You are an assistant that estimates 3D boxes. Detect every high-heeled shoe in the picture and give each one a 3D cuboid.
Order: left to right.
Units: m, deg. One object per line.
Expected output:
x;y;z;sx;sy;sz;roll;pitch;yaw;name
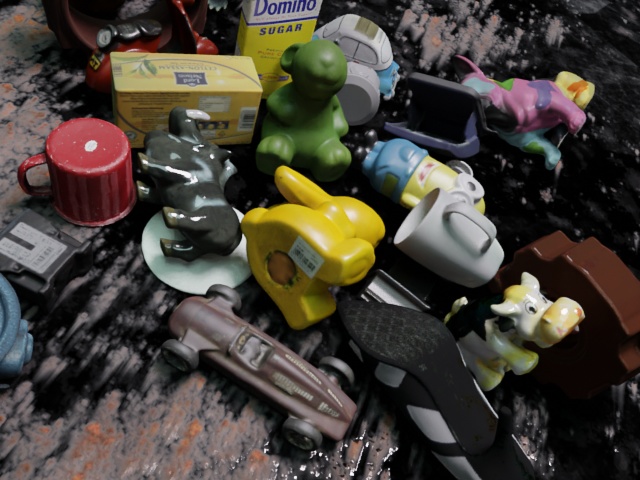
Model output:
0.106;0.163;0.543;0.086;0.145;0.249;-26;38;-27;high-heeled shoe

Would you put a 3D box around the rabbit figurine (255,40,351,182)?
-0.004;-0.178;0.672;0.121;0.170;0.159;12;53;-10;rabbit figurine

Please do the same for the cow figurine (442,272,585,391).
0.188;0.083;0.544;0.068;0.167;0.098;-32;71;-28;cow figurine

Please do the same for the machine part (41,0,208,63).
-0.246;-0.328;0.686;0.201;0.201;0.087;-20;65;-29;machine part

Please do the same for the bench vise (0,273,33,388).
-0.319;0.046;0.377;0.223;0.240;0.129;19;46;-24;bench vise

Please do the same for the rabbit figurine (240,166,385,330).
-0.001;-0.002;0.600;0.162;0.121;0.173;38;38;22;rabbit figurine

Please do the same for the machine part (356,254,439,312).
0.105;0.043;0.630;0.084;0.039;0.139;35;54;16;machine part

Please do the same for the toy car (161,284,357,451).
-0.055;0.118;0.515;0.202;0.053;0.089;31;49;8;toy car

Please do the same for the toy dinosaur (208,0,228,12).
-0.263;-0.465;0.795;0.405;0.131;0.192;7;46;-27;toy dinosaur

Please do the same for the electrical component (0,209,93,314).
-0.291;0.011;0.521;0.119;0.047;0.075;30;51;3;electrical component

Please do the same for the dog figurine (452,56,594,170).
0.301;-0.220;0.845;0.219;0.108;0.191;28;52;7;dog figurine

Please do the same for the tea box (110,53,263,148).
-0.166;-0.170;0.662;0.170;0.098;0.068;-4;57;-23;tea box

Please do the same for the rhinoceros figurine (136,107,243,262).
-0.140;-0.068;0.582;0.112;0.073;0.190;-11;59;-23;rhinoceros figurine

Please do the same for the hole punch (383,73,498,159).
0.163;-0.156;0.747;0.142;0.115;0.092;23;83;31;hole punch

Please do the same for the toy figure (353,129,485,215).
0.129;-0.073;0.695;0.180;0.089;0.082;32;93;18;toy figure

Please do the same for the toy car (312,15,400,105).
0.050;-0.278;0.808;0.162;0.102;0.109;22;52;1;toy car

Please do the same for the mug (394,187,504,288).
0.154;-0.001;0.591;0.107;0.109;0.081;37;59;-8;mug

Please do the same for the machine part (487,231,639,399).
0.260;0.081;0.571;0.056;0.179;0.179;-21;63;-26;machine part

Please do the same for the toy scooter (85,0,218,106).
-0.209;-0.248;0.681;0.184;0.135;0.075;-26;68;-30;toy scooter
